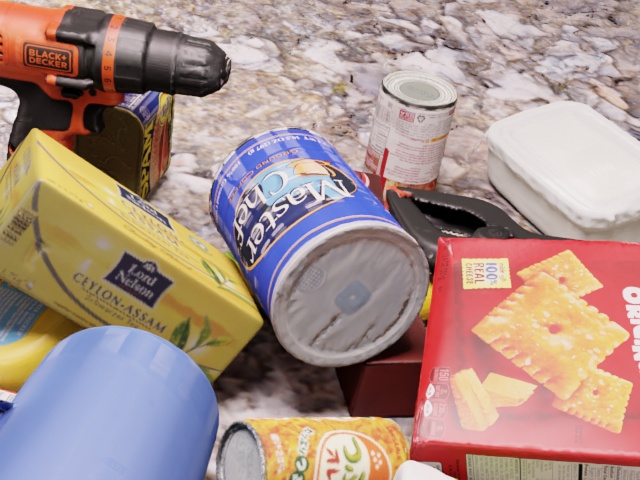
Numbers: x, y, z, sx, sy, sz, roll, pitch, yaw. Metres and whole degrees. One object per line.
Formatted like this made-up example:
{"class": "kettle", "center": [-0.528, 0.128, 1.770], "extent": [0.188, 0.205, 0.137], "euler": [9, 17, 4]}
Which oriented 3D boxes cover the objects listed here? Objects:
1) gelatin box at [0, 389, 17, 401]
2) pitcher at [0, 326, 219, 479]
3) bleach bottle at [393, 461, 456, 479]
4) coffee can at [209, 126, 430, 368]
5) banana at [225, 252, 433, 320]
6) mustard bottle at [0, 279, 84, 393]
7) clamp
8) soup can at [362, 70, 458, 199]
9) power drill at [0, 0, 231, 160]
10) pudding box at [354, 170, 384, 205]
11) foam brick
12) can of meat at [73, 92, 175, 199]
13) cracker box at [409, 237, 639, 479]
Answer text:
{"class": "gelatin box", "center": [-0.210, 0.115, 0.614], "extent": [0.089, 0.030, 0.073], "euler": [15, 32, 6]}
{"class": "pitcher", "center": [-0.135, 0.140, 0.506], "extent": [0.145, 0.149, 0.242], "euler": [5, 30, 8]}
{"class": "bleach bottle", "center": [0.148, 0.180, 0.509], "extent": [0.251, 0.068, 0.102], "euler": [19, -8, 5]}
{"class": "coffee can", "center": [-0.005, 0.001, 0.697], "extent": [0.102, 0.103, 0.140], "euler": [-4, 32, -22]}
{"class": "banana", "center": [0.024, 0.036, 0.791], "extent": [0.197, 0.037, 0.069], "euler": [8, 37, -6]}
{"class": "mustard bottle", "center": [-0.207, 0.053, 0.680], "extent": [0.192, 0.058, 0.096], "euler": [18, 35, 10]}
{"class": "clamp", "center": [0.137, 0.008, 0.790], "extent": [0.164, 0.036, 0.210], "euler": [-21, 40, -36]}
{"class": "soup can", "center": [0.077, -0.087, 0.928], "extent": [0.068, 0.102, 0.068], "euler": [7, 34, -5]}
{"class": "power drill", "center": [-0.161, -0.074, 0.763], "extent": [0.184, 0.188, 0.057], "euler": [11, 32, 1]}
{"class": "pudding box", "center": [0.006, -0.020, 0.865], "extent": [0.090, 0.039, 0.113], "euler": [8, 35, -7]}
{"class": "foam brick", "center": [0.042, 0.077, 0.726], "extent": [0.053, 0.051, 0.078], "euler": [2, 35, -15]}
{"class": "can of meat", "center": [-0.154, -0.077, 0.847], "extent": [0.057, 0.102, 0.083], "euler": [14, 32, 6]}
{"class": "cracker box", "center": [0.166, 0.075, 0.608], "extent": [0.214, 0.072, 0.164], "euler": [1, 43, 14]}
